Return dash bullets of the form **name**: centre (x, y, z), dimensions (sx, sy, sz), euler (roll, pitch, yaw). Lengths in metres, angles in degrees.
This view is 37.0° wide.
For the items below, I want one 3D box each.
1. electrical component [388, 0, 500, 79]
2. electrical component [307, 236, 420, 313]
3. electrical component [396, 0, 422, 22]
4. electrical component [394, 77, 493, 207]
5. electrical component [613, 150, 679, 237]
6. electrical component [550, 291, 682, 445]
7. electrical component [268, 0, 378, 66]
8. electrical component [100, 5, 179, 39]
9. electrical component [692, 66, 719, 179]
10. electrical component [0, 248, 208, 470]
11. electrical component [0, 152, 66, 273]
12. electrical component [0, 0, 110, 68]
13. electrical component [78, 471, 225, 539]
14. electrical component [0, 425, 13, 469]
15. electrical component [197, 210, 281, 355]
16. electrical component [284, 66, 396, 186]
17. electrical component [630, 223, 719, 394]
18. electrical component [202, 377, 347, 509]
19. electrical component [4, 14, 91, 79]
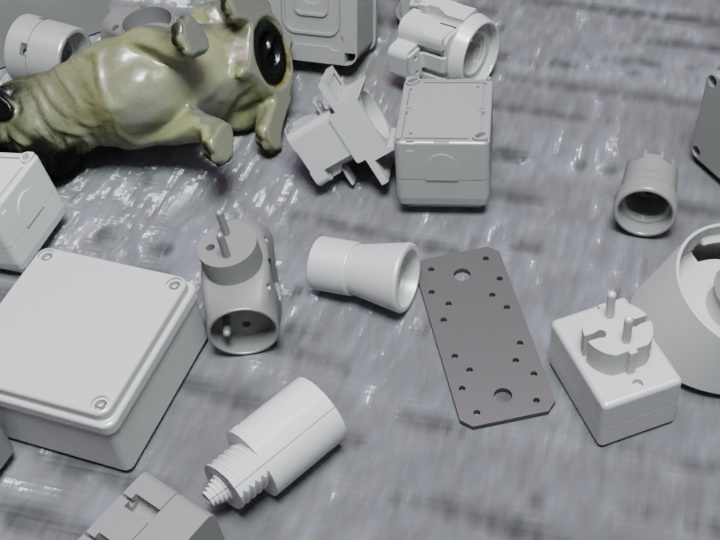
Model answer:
- **electrical component**: centre (0.067, -0.168, 0.807), dimensions (0.057, 0.058, 0.078), euler (25, 55, 30)
- **electrical component**: centre (0.000, 0.000, 0.673), dimensions (0.065, 0.044, 0.044), euler (10, 50, 22)
- **electrical component**: centre (0.052, -0.221, 0.858), dimensions (0.048, 0.055, 0.066), euler (5, 49, 11)
- **electrical component**: centre (0.059, -0.090, 0.738), dimensions (0.062, 0.061, 0.096), euler (1, 40, 8)
- **electrical component**: centre (0.187, -0.051, 0.697), dimensions (0.040, 0.040, 0.046), euler (9, 44, 15)
- **electrical component**: centre (0.140, 0.044, 0.590), dimensions (0.047, 0.076, 0.065), euler (-17, 48, -8)
- **electrical component**: centre (-0.028, -0.221, 0.826), dimensions (0.078, 0.113, 0.057), euler (10, 32, 16)
- **electrical component**: centre (-0.174, -0.167, 0.845), dimensions (0.077, 0.044, 0.079), euler (26, 56, 27)
- **electrical component**: centre (0.273, -0.081, 0.687), dimensions (0.057, 0.078, 0.113), euler (-21, 49, -16)
- **electrical component**: centre (-0.163, 0.050, 0.636), dimensions (0.109, 0.056, 0.108), euler (12, 50, 17)
- **electrical component**: centre (-0.260, -0.040, 0.732), dimensions (0.096, 0.061, 0.061), euler (5, 48, 22)
- **electrical component**: centre (-0.293, -0.226, 0.882), dimensions (0.150, 0.089, 0.061), euler (-25, 49, -15)
- **electrical component**: centre (-0.111, 0.157, 0.536), dimensions (0.056, 0.050, 0.089), euler (25, 55, 28)
- **electrical component**: centre (-0.249, 0.095, 0.606), dimensions (0.089, 0.055, 0.050), euler (16, 52, 20)
- **electrical component**: centre (-0.077, -0.002, 0.657), dimensions (0.043, 0.079, 0.077), euler (-10, 47, 3)
- **electrical component**: centre (-0.013, -0.093, 0.738), dimensions (0.064, 0.081, 0.042), euler (-28, 19, 17)
- **electrical component**: centre (0.214, 0.023, 0.621), dimensions (0.099, 0.064, 0.099), euler (6, 55, -8)
- **electrical component**: centre (-0.051, 0.099, 0.586), dimensions (0.081, 0.043, 0.043), euler (-37, 54, -24)
- **electrical component**: centre (-0.245, -0.171, 0.851), dimensions (0.047, 0.055, 0.055), euler (14, 51, 15)
